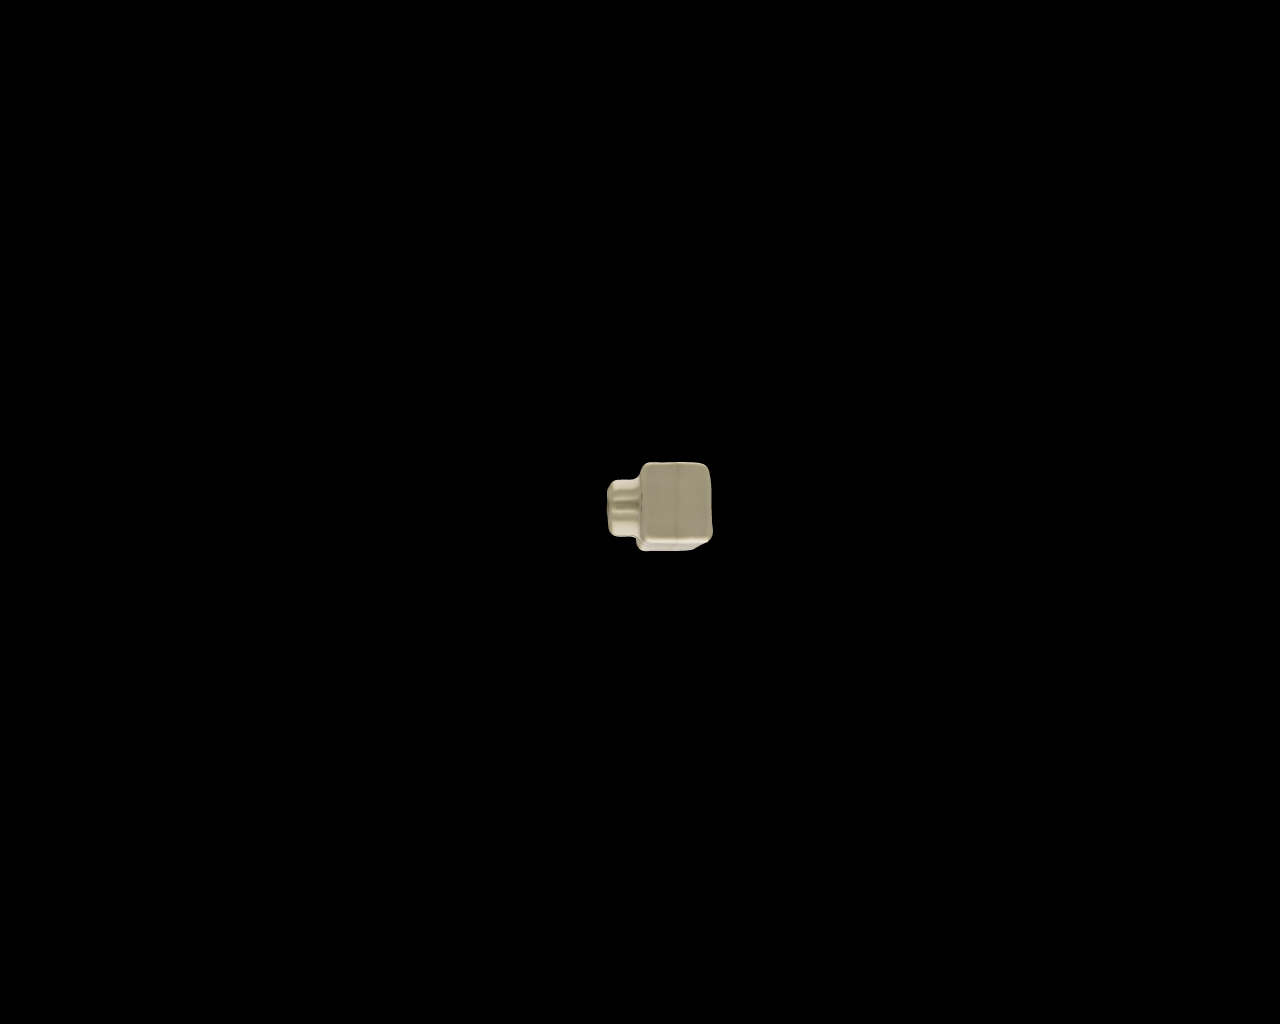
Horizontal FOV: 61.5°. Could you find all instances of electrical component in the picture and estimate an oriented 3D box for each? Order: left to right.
[{"bbox_3d":[0.001,-0.003,0.650,0.077,0.047,0.065,0,-7,-4],"label":"electrical component"}]
